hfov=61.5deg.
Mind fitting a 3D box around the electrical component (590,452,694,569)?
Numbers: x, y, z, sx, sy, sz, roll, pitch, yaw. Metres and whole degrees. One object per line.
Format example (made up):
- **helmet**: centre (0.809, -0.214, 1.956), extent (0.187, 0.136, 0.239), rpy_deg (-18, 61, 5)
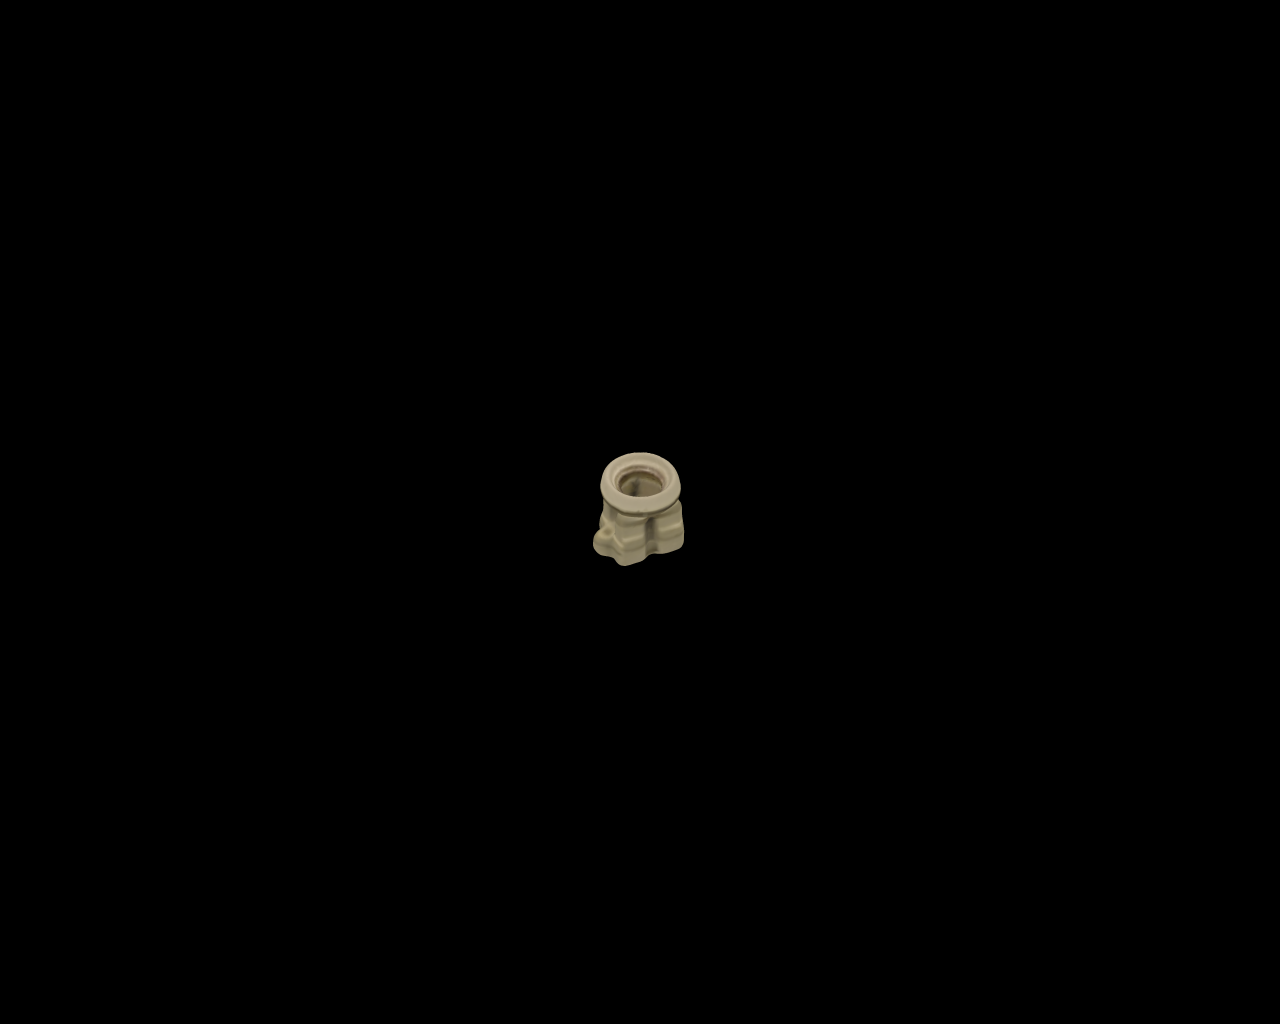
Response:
- **electrical component**: centre (0.001, -0.003, 0.650), extent (0.066, 0.055, 0.048), rpy_deg (-17, 48, -16)
